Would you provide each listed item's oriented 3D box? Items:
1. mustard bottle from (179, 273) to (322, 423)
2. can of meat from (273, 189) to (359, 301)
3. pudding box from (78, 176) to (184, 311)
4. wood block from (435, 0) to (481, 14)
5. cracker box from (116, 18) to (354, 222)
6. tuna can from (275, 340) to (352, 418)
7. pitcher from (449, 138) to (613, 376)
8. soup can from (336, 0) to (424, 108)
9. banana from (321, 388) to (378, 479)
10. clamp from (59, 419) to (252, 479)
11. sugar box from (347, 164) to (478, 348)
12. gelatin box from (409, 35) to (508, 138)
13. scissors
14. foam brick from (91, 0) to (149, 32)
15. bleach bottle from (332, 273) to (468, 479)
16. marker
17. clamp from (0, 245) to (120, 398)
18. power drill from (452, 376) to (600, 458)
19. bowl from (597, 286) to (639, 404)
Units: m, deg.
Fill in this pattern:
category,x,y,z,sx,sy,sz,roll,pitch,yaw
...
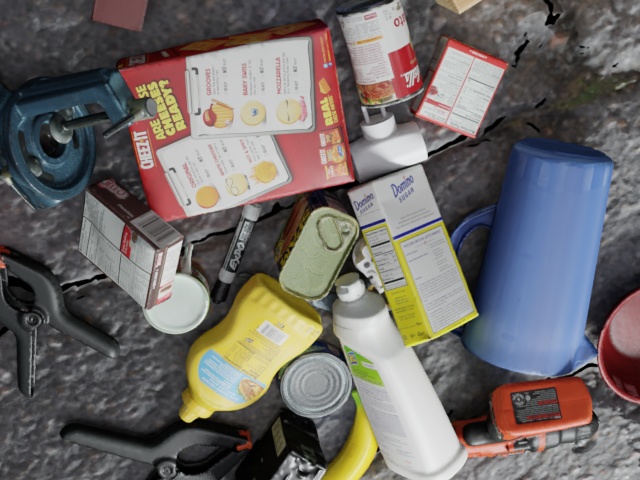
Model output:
category,x,y,z,sx,sy,sz,roll,pitch,yaw
mustard bottle,-0.091,0.132,1.178,0.096,0.058,0.192,36,107,-21
can of meat,-0.007,0.001,1.136,0.057,0.084,0.102,23,105,-17
pudding box,-0.195,0.003,1.084,0.039,0.114,0.090,-30,149,-40
wood block,0.193,-0.322,1.049,0.206,0.090,0.090,-32,113,3
cracker box,-0.084,-0.122,1.086,0.213,0.072,0.164,-12,111,-4
tuna can,-0.007,0.159,1.221,0.086,0.034,0.086,-3,110,-9
pitcher,0.230,0.015,1.166,0.149,0.145,0.243,0,107,-30
soup can,0.060,-0.194,1.085,0.068,0.068,0.102,-19,111,-3
banana,0.015,0.268,1.266,0.069,0.037,0.198,35,99,3
clamp,-0.184,0.249,1.222,0.210,0.036,0.164,-22,116,1
sugar box,0.098,0.015,1.128,0.048,0.093,0.176,-23,88,43
gelatin box,0.146,-0.162,1.132,0.073,0.030,0.089,19,105,-17
scissors,0.016,0.054,1.197,0.201,0.016,0.096,32,101,-19
foam brick,-0.188,-0.247,1.032,0.051,0.053,0.078,12,108,-13
bleach bottle,0.078,0.149,1.180,0.068,0.103,0.251,-37,117,-30
marker,-0.092,0.016,1.162,0.020,0.020,0.121,18,106,-15
clamp,-0.292,0.080,1.142,0.120,0.039,0.171,-19,112,-3
power drill,0.247,0.205,1.211,0.184,0.188,0.057,-9,68,-6
bowl,0.393,0.111,1.259,0.162,0.055,0.162,-3,110,-8
